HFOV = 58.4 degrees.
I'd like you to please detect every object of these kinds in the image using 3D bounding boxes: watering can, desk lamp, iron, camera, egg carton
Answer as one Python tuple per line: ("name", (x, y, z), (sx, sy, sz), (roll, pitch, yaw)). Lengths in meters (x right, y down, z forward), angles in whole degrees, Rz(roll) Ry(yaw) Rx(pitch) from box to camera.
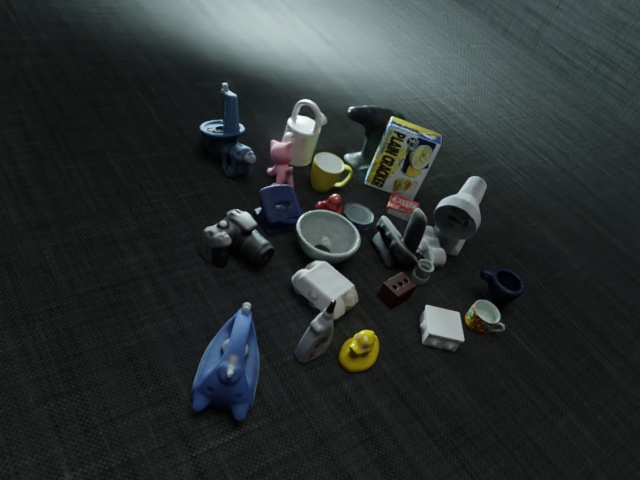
("watering can", (-0.047, -0.324, 1.672), (0.101, 0.194, 0.173), (23, 41, 2))
("desk lamp", (0.373, -0.061, 1.555), (0.118, 0.213, 0.204), (30, 41, 10))
("iron", (-0.161, 0.204, 1.093), (0.119, 0.141, 0.258), (15, 41, -8))
("camera", (-0.182, 0.004, 1.331), (0.136, 0.101, 0.143), (38, 43, 18))
("egg carton", (0.010, 0.116, 1.318), (0.150, 0.069, 0.107), (39, 44, 19))

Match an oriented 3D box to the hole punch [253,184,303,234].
("hole punch", (-0.101, -0.080, 1.465), (0.109, 0.091, 0.101), (-14, 52, -34))

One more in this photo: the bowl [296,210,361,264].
("bowl", (0.013, 0.005, 1.435), (0.167, 0.075, 0.167), (12, 42, -11))

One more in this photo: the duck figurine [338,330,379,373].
("duck figurine", (0.092, 0.226, 1.222), (0.105, 0.086, 0.077), (-26, 59, -41))

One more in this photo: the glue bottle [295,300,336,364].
("glue bottle", (0.002, 0.181, 1.165), (0.078, 0.173, 0.037), (-25, 59, -40))

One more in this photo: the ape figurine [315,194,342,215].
("ape figurine", (0.030, -0.085, 1.526), (0.076, 0.092, 0.077), (-15, 52, -35))

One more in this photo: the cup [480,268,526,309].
("cup", (0.454, 0.128, 1.476), (0.117, 0.095, 0.092), (25, 41, 4))

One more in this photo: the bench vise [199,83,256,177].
("bench vise", (-0.231, -0.297, 1.544), (0.207, 0.219, 0.122), (32, 42, 12))

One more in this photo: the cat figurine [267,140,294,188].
("cat figurine", (-0.102, -0.217, 1.591), (0.067, 0.118, 0.127), (-2, 46, -25))

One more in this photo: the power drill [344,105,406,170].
("power drill", (0.150, -0.318, 1.741), (0.230, 0.208, 0.075), (-14, 52, -34))

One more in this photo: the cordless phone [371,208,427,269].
("cordless phone", (0.216, -0.029, 1.474), (0.094, 0.185, 0.147), (-9, 49, -30))
